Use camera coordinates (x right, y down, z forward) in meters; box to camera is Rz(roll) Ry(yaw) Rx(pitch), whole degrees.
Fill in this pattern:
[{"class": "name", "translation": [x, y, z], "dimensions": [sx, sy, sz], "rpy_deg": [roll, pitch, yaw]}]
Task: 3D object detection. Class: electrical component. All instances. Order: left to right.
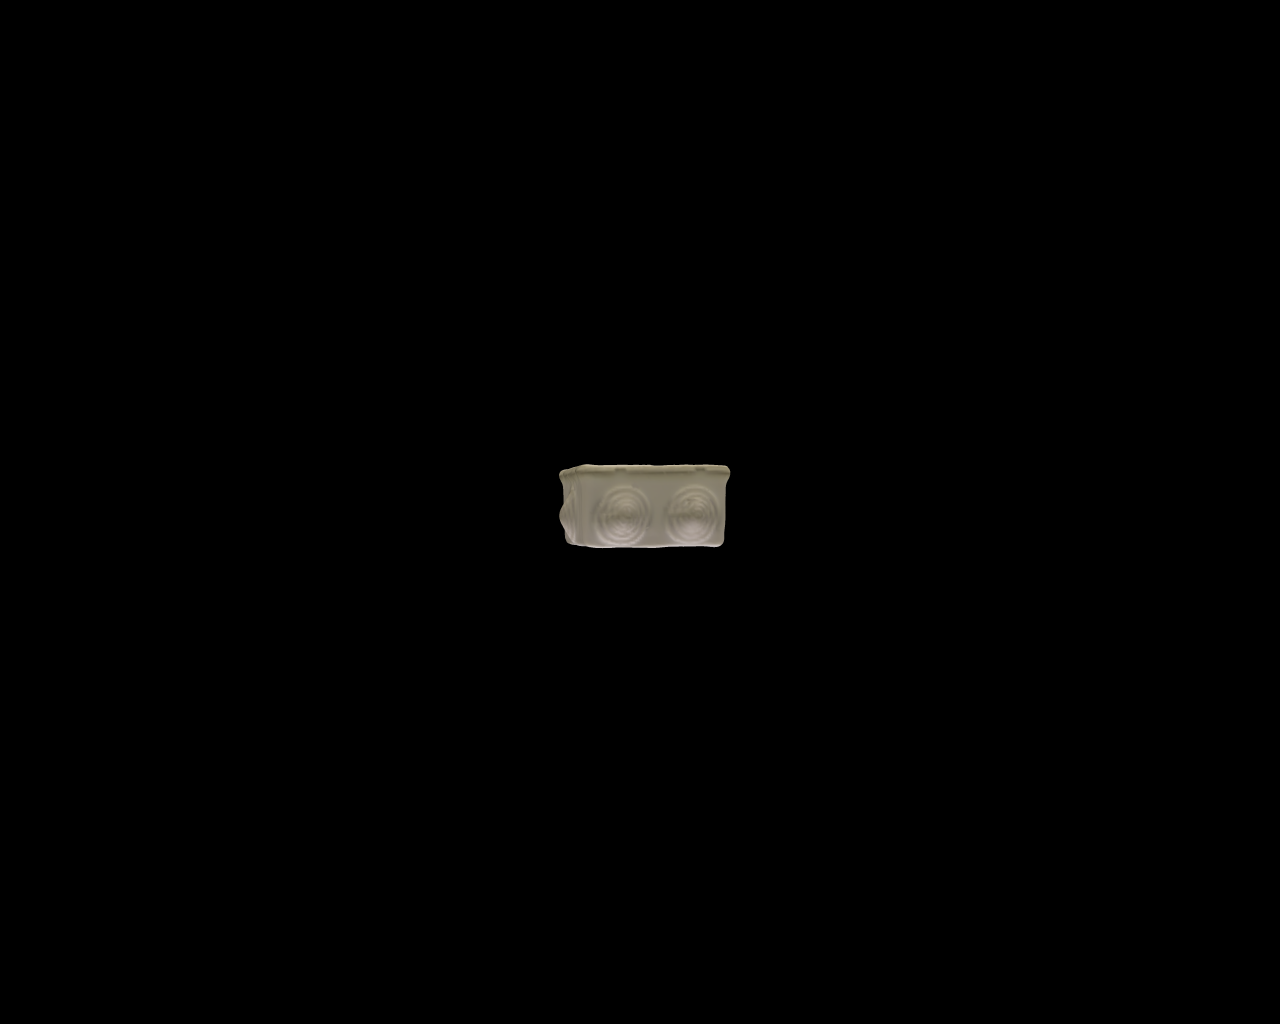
[{"class": "electrical component", "translation": [0.001, -0.003, 0.650], "dimensions": [0.100, 0.048, 0.099], "rpy_deg": [0, 0, -13]}]
